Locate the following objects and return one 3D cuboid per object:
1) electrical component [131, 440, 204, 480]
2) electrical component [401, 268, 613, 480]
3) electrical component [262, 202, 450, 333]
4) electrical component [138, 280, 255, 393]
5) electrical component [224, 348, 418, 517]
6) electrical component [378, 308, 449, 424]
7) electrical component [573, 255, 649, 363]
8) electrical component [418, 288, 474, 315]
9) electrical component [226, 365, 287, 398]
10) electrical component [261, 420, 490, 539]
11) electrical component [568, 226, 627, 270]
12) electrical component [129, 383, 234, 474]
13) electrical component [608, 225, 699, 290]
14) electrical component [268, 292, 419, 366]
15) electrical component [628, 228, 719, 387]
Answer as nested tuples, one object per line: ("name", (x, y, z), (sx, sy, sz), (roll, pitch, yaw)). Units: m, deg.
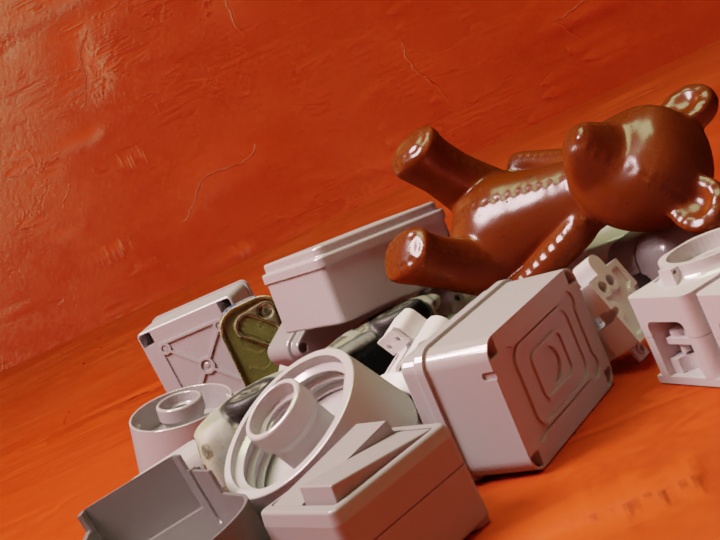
("electrical component", (-0.117, 0.145, 0.762), (0.081, 0.043, 0.043), (-31, 9, -37))
("electrical component", (0.082, 0.055, 0.589), (0.057, 0.078, 0.113), (-16, 12, 39))
("electrical component", (0.000, 0.000, 0.782), (0.109, 0.056, 0.109), (-22, 3, -26))
("electrical component", (-0.136, 0.081, 1.023), (0.109, 0.108, 0.056), (-23, 10, 18))
("electrical component", (-0.028, 0.093, 0.596), (0.108, 0.060, 0.108), (-37, 27, 22))
("electrical component", (0.043, 0.070, 0.661), (0.057, 0.078, 0.058), (-55, 4, -36))
("electrical component", (0.141, 0.031, 0.641), (0.048, 0.066, 0.055), (-35, -8, -45))
("electrical component", (0.079, 0.027, 0.895), (0.055, 0.055, 0.047), (-20, 5, 38))
("electrical component", (-0.056, 0.106, 0.752), (0.081, 0.063, 0.042), (-27, 7, -16))
("electrical component", (0.010, 0.110, 0.512), (0.096, 0.061, 0.062), (-31, 9, -38))
("electrical component", (0.186, -0.007, 0.794), (0.100, 0.048, 0.100), (-21, 8, 30))
("electrical component", (-0.146, 0.139, 0.915), (0.099, 0.064, 0.099), (-13, 16, 4))
("electrical component", (0.218, -0.013, 0.706), (0.095, 0.053, 0.059), (-31, 9, -36))
("electrical component", (-0.012, 0.040, 0.864), (0.113, 0.078, 0.057), (-62, 18, -20))
("electrical component", (0.246, -0.009, 0.564), (0.186, 0.060, 0.105), (-28, 8, -21))
